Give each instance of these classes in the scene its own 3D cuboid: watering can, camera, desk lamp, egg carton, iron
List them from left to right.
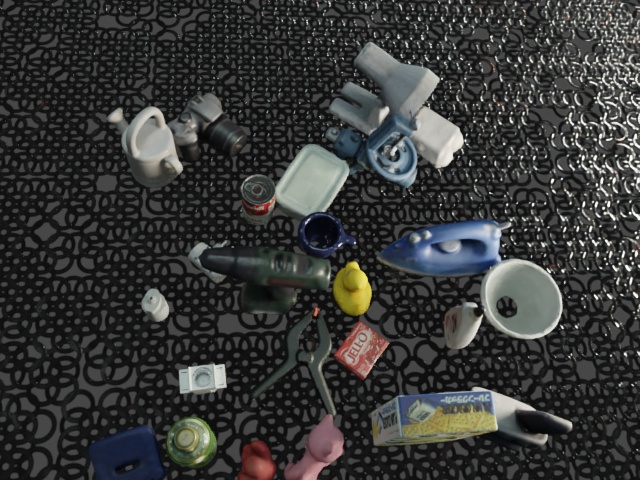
[{"bbox_3d":[-0.349,-0.195,1.141,0.173,0.194,0.101,16,66,0],"label":"watering can"},{"bbox_3d":[-0.235,-0.233,1.223,0.136,0.101,0.143,37,67,9],"label":"camera"},{"bbox_3d":[0.136,-0.321,1.247,0.203,0.213,0.118,30,67,6],"label":"desk lamp"},{"bbox_3d":[0.245,-0.235,1.304,0.150,0.069,0.107,34,67,8],"label":"egg carton"},{"bbox_3d":[0.253,0.004,1.163,0.258,0.141,0.118,-5,68,-10],"label":"iron"}]

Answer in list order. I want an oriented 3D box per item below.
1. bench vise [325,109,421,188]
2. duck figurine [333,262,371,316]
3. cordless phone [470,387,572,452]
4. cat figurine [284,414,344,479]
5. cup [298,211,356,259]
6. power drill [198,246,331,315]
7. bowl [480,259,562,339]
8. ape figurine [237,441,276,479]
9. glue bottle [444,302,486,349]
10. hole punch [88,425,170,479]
[{"bbox_3d":[0.116,-0.191,1.186,0.207,0.220,0.121,3,66,-6],"label":"bench vise"},{"bbox_3d":[0.068,0.093,1.131,0.077,0.086,0.104,-7,68,-10],"label":"duck figurine"},{"bbox_3d":[0.350,0.311,1.020,0.147,0.185,0.094,18,66,1],"label":"cordless phone"},{"bbox_3d":[-0.003,0.370,0.986,0.067,0.118,0.128,34,67,8],"label":"cat figurine"},{"bbox_3d":[0.011,0.004,1.157,0.118,0.095,0.092,12,66,-2],"label":"cup"},{"bbox_3d":[-0.100,0.073,1.051,0.229,0.208,0.075,2,67,-6],"label":"power drill"},{"bbox_3d":[0.396,0.127,1.165,0.167,0.075,0.167,3,67,-6],"label":"bowl"},{"bbox_3d":[-0.111,0.386,0.979,0.076,0.092,0.078,40,68,10],"label":"ape figurine"},{"bbox_3d":[0.278,0.152,1.085,0.037,0.173,0.078,2,67,-6],"label":"glue bottle"},{"bbox_3d":[-0.318,0.371,0.959,0.109,0.091,0.101,-17,70,-14],"label":"hole punch"}]
